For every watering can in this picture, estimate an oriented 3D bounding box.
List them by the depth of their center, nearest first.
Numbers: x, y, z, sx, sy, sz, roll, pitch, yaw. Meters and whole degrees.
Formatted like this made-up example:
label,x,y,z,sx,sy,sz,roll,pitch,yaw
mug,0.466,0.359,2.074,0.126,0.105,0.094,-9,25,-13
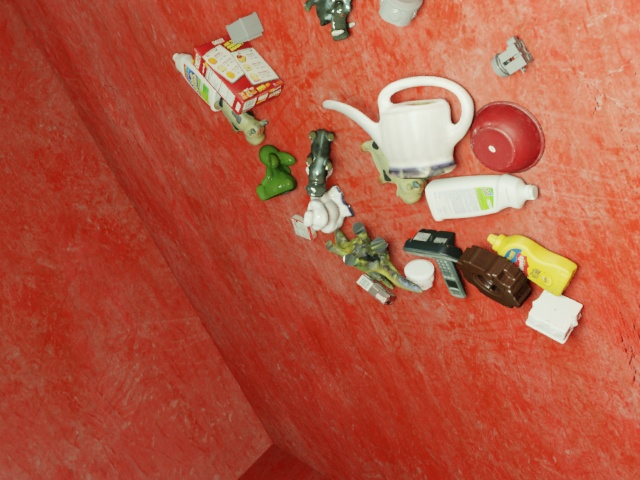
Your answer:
label,x,y,z,sx,sy,sz,roll,pitch,yaw
watering can,0.174,-0.243,1.155,0.347,0.105,0.221,0,108,32

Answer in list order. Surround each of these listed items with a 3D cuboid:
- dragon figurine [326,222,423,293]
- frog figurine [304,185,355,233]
label,x,y,z,sx,sy,sz,roll,pitch,yaw
dragon figurine,0.164,0.073,1.513,0.416,0.122,0.239,40,178,34
frog figurine,0.005,-0.077,1.534,0.123,0.162,0.135,15,133,47
